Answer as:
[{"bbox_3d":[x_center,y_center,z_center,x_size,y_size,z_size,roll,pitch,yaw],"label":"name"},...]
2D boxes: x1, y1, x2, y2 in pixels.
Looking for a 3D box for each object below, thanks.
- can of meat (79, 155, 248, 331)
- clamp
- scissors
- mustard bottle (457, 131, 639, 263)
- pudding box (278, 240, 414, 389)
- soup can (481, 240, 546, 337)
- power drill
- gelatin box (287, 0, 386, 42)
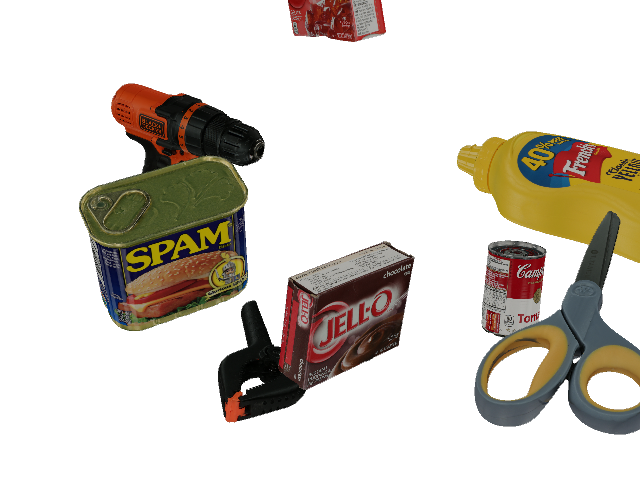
[{"bbox_3d":[-0.097,0.003,0.687,0.102,0.084,0.057,-18,47,-18],"label":"can of meat"},{"bbox_3d":[-0.038,0.133,1.133,0.165,0.036,0.209,12,25,12],"label":"clamp"},{"bbox_3d":[0.155,0.041,0.567,0.096,0.016,0.201,18,39,34],"label":"scissors"},{"bbox_3d":[0.180,-0.035,0.734,0.192,0.058,0.096,19,38,34],"label":"mustard bottle"},{"bbox_3d":[0.021,0.059,0.861,0.113,0.090,0.039,-22,42,-40],"label":"pudding box"},{"bbox_3d":[0.228,0.058,1.266,0.068,0.102,0.068,3,15,-1],"label":"soup can"},{"bbox_3d":[-0.136,-0.058,1.104,0.185,0.188,0.057,23,35,29],"label":"power drill"},{"bbox_3d":[0.005,-0.180,0.746,0.030,0.073,0.089,-21,23,-25],"label":"gelatin box"}]
